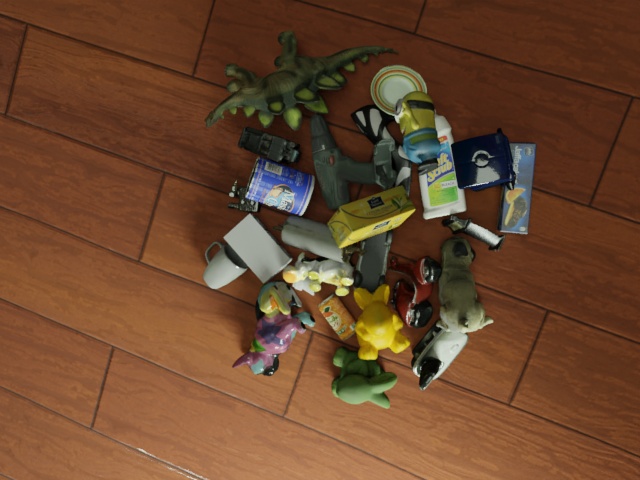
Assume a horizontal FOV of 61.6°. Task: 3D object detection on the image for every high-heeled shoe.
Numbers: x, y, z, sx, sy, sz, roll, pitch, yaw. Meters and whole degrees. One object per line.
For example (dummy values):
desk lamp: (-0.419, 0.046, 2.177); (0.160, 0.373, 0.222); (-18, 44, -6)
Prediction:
high-heeled shoe: (0.141, -0.191, 1.247); (0.145, 0.086, 0.248); (1, 87, 10)

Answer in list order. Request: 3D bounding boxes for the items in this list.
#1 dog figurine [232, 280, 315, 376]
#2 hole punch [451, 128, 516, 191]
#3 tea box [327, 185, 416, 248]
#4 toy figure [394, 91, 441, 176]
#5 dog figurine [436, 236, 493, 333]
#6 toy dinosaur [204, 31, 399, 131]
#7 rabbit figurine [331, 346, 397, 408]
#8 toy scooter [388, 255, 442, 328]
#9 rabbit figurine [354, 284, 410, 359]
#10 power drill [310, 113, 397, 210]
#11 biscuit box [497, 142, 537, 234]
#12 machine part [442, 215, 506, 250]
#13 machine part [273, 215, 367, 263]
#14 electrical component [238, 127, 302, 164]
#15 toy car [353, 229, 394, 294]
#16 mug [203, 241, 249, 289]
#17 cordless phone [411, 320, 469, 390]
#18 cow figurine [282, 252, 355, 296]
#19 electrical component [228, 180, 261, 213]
dog figurine: (-0.136, 0.227, 1.325); (0.219, 0.108, 0.191); (-38, 88, 14)
hole punch: (0.354, -0.170, 1.175); (0.116, 0.092, 0.142); (-15, 78, 43)
tea box: (0.113, -0.051, 1.189); (0.170, 0.098, 0.068); (-19, 76, -22)
toy figure: (0.219, -0.235, 1.173); (0.089, 0.082, 0.180); (-11, 76, -21)
dog figurine: (0.309, 0.095, 1.197); (0.121, 0.172, 0.190); (-9, 100, 1)
toy dinosaur: (-0.052, -0.368, 1.237); (0.471, 0.105, 0.198); (-31, 74, -5)
rabbit figurine: (0.092, 0.341, 1.254); (0.159, 0.170, 0.121); (15, 98, 10)
toy scooter: (0.208, 0.108, 1.256); (0.135, 0.075, 0.183); (29, 120, 40)
rabbit figurine: (0.135, 0.180, 1.213); (0.122, 0.173, 0.162); (-7, 71, 6)
power drill: (0.068, -0.185, 1.231); (0.208, 0.086, 0.231); (0, 102, 35)
biscuit box: (0.441, -0.116, 1.204); (0.063, 0.059, 0.202); (5, 95, 11)
machine part: (0.351, -0.019, 1.229); (0.139, 0.084, 0.039); (25, 74, 0)
machine part: (-0.003, -0.004, 1.272); (0.244, 0.079, 0.079); (16, 98, 25)
electrical component: (-0.113, -0.221, 1.278); (0.134, 0.115, 0.058); (21, 100, 11)
toy car: (0.128, 0.040, 1.282); (0.074, 0.056, 0.201); (10, 98, 3)
mug: (-0.250, 0.064, 1.347); (0.109, 0.081, 0.107); (47, 109, 5)
cordless phone: (0.265, 0.260, 1.207); (0.089, 0.184, 0.146); (39, 101, 10)
cow figurine: (-0.002, 0.069, 1.284); (0.167, 0.098, 0.068); (10, 134, 1)
electrical component: (-0.179, -0.107, 1.335); (0.102, 0.045, 0.078); (12, 95, 10)
